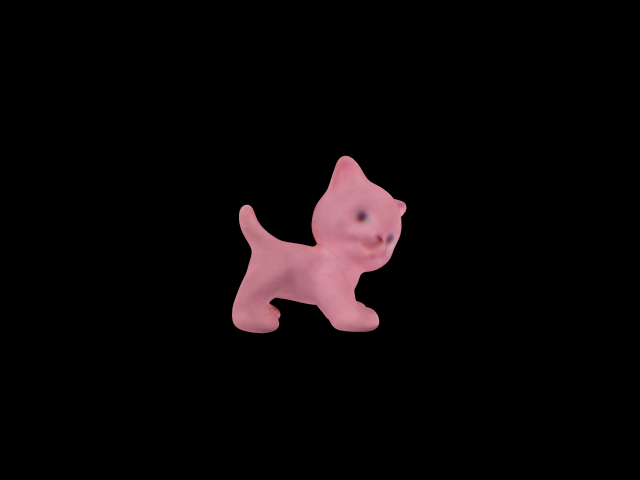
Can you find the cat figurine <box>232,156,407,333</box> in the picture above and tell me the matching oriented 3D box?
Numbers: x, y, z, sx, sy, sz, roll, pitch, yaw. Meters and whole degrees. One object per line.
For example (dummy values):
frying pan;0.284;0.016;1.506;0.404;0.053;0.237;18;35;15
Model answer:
cat figurine;0.004;0.001;0.400;0.128;0.118;0.067;0;0;-7
